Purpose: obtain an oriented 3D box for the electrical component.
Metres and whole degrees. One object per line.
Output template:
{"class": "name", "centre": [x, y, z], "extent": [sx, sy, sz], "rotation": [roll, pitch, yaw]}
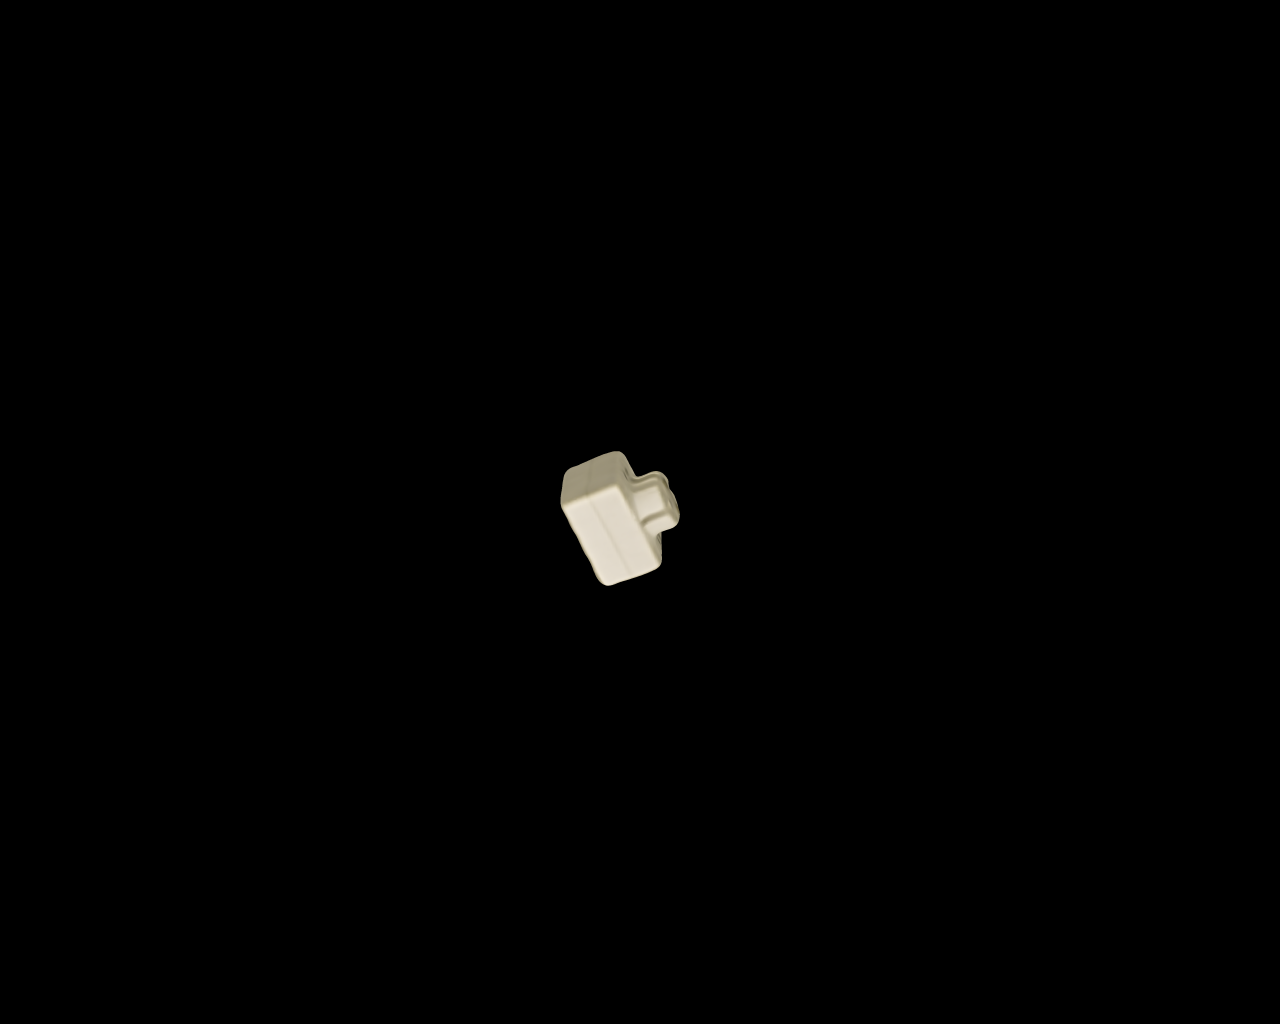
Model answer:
{"class": "electrical component", "centre": [0.001, -0.003, 0.650], "extent": [0.077, 0.065, 0.047], "rotation": [-21, 28, 12]}
